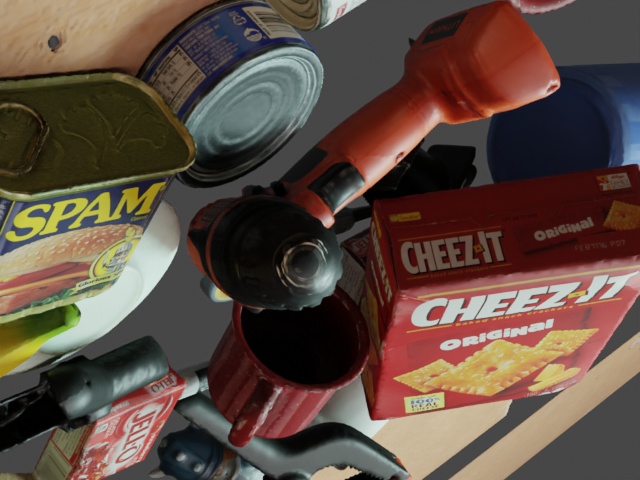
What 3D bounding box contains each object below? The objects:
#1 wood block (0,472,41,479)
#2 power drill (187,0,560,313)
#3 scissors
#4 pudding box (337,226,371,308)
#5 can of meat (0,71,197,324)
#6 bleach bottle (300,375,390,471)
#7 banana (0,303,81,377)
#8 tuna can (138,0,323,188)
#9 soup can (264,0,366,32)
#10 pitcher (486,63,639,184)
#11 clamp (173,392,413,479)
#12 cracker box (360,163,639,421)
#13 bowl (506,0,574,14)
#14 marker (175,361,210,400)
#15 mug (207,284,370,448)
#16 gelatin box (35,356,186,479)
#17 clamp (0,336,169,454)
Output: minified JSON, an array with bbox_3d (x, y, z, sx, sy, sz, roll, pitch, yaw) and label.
[{"bbox_3d":[-0.234,0.248,0.673,0.206,0.090,0.090,-44,158,9],"label":"wood block"},{"bbox_3d":[0.022,-0.038,0.511,0.187,0.057,0.185,-38,-167,-10],"label":"power drill"},{"bbox_3d":[-0.005,0.001,0.686,0.096,0.016,0.201,-48,157,21],"label":"scissors"},{"bbox_3d":[0.049,0.025,0.791,0.089,0.039,0.114,-27,152,-27],"label":"pudding box"},{"bbox_3d":[-0.112,-0.015,0.426,0.101,0.057,0.084,-16,149,-47],"label":"can of meat"},{"bbox_3d":[0.084,0.075,0.879,0.251,0.068,0.102,-42,-170,-2],"label":"bleach bottle"},{"bbox_3d":[-0.200,0.068,0.448,0.197,0.037,0.070,-26,171,-29],"label":"banana"},{"bbox_3d":[-0.041,-0.064,0.479,0.086,0.034,0.086,-34,157,-17],"label":"tuna can"},{"bbox_3d":[0.021,-0.133,0.405,0.102,0.068,0.068,-35,157,-14],"label":"soup can"},{"bbox_3d":[0.222,-0.067,0.800,0.242,0.145,0.149,-7,121,-49],"label":"pitcher"},{"bbox_3d":[-0.029,0.171,0.790,0.209,0.036,0.165,-5,118,-20],"label":"clamp"},{"bbox_3d":[0.112,0.044,0.702,0.164,0.072,0.214,-9,152,-6],"label":"cracker box"},{"bbox_3d":[0.128,-0.186,0.498,0.162,0.055,0.162,-34,157,-17],"label":"bowl"},{"bbox_3d":[-0.060,0.089,0.755,0.120,0.020,0.020,-13,145,-49],"label":"marker"},{"bbox_3d":[-0.029,0.085,0.692,0.082,0.093,0.117,-58,-175,47],"label":"mug"},{"bbox_3d":[-0.132,0.119,0.677,0.073,0.030,0.089,-19,150,-46],"label":"gelatin box"},{"bbox_3d":[-0.141,0.087,0.567,0.120,0.039,0.171,-20,176,14],"label":"clamp"}]
